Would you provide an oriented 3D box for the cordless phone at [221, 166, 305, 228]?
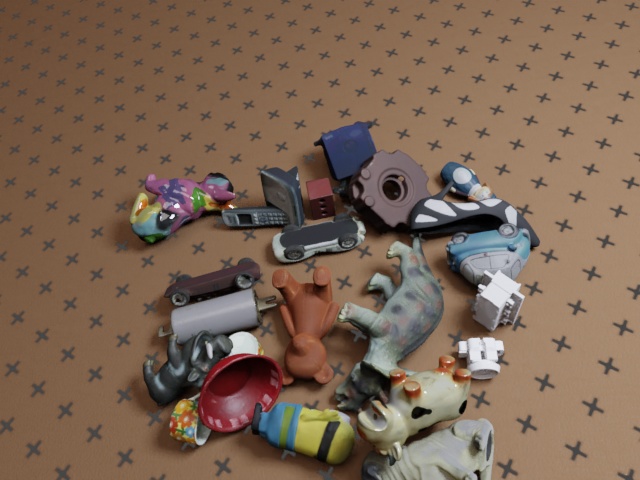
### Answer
[{"bbox_3d":[-0.129,-0.086,1.162,0.184,0.146,0.089,-5,49,3],"label":"cordless phone"}]

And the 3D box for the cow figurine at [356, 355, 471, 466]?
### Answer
[{"bbox_3d":[0.146,0.270,0.853,0.195,0.127,0.086,-11,16,-23],"label":"cow figurine"}]

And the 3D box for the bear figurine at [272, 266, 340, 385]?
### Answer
[{"bbox_3d":[-0.032,0.163,1.006,0.120,0.131,0.196,-2,51,14],"label":"bear figurine"}]

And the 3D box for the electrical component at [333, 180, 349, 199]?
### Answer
[{"bbox_3d":[0.086,-0.112,1.197,0.102,0.078,0.045,3,82,17],"label":"electrical component"}]

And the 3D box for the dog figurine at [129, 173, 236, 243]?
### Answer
[{"bbox_3d":[-0.292,-0.072,1.208,0.219,0.108,0.191,6,59,10],"label":"dog figurine"}]

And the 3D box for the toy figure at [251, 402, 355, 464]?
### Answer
[{"bbox_3d":[-0.029,0.330,0.926,0.180,0.082,0.089,6,77,4],"label":"toy figure"}]

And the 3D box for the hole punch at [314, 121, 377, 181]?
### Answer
[{"bbox_3d":[0.068,-0.198,1.207,0.142,0.115,0.092,-19,16,0],"label":"hole punch"}]

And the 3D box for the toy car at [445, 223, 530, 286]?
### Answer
[{"bbox_3d":[0.327,0.039,1.032,0.162,0.109,0.103,-6,47,9],"label":"toy car"}]

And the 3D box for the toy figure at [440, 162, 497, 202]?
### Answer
[{"bbox_3d":[0.328,-0.109,1.163,0.155,0.057,0.064,46,113,28],"label":"toy figure"}]

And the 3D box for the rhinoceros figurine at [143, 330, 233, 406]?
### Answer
[{"bbox_3d":[-0.244,0.231,0.990,0.190,0.073,0.112,-37,48,12],"label":"rhinoceros figurine"}]

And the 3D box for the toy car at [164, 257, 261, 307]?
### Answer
[{"bbox_3d":[-0.220,0.090,1.111,0.202,0.053,0.089,-17,24,-1],"label":"toy car"}]

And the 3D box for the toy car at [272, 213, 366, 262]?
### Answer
[{"bbox_3d":[-0.002,-0.003,1.148,0.202,0.056,0.073,-12,51,-1],"label":"toy car"}]

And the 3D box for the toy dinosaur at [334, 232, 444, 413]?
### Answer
[{"bbox_3d":[0.158,0.135,1.005,0.192,0.131,0.405,37,62,10],"label":"toy dinosaur"}]

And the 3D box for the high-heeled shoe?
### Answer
[{"bbox_3d":[0.308,-0.020,1.083,0.249,0.086,0.145,34,72,13],"label":"high-heeled shoe"}]

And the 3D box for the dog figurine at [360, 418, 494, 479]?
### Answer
[{"bbox_3d":[0.176,0.349,0.881,0.191,0.121,0.172,3,22,31],"label":"dog figurine"}]

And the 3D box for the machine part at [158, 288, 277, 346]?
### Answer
[{"bbox_3d":[-0.203,0.153,1.066,0.243,0.079,0.079,-15,57,-1],"label":"machine part"}]

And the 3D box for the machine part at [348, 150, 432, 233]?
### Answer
[{"bbox_3d":[0.152,-0.105,1.140,0.179,0.056,0.179,5,77,-20],"label":"machine part"}]
